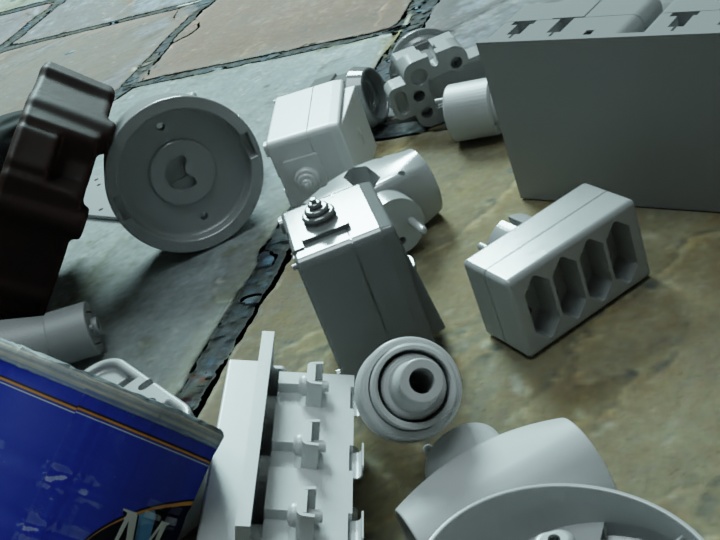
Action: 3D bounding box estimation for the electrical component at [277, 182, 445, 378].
[{"bbox_3d":[0.000,0.000,0.559,0.061,0.096,0.061,-21,30,-1],"label":"electrical component"}]

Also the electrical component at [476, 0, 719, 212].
[{"bbox_3d":[0.170,-0.095,0.595,0.186,0.105,0.060,8,41,40],"label":"electrical component"}]

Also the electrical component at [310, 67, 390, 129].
[{"bbox_3d":[-0.011,-0.128,0.825,0.055,0.048,0.066,-12,30,31],"label":"electrical component"}]

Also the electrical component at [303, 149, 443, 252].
[{"bbox_3d":[0.015,-0.033,0.656,0.077,0.043,0.079,-28,30,-11],"label":"electrical component"}]

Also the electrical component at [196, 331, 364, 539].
[{"bbox_3d":[-0.031,0.094,0.458,0.063,0.078,0.121,3,32,-2],"label":"electrical component"}]

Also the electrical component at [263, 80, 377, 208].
[{"bbox_3d":[-0.025,-0.082,0.742,0.061,0.061,0.096,-15,31,11],"label":"electrical component"}]

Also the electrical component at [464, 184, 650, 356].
[{"bbox_3d":[0.091,-0.007,0.561,0.083,0.047,0.076,-32,31,-17],"label":"electrical component"}]

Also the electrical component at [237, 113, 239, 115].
[{"bbox_3d":[-0.123,-0.086,0.829,0.081,0.043,0.043,-23,30,-2],"label":"electrical component"}]

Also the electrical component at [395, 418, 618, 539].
[{"bbox_3d":[0.051,0.088,0.435,0.077,0.044,0.079,-27,30,-9],"label":"electrical component"}]

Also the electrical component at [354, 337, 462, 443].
[{"bbox_3d":[0.021,0.048,0.440,0.043,0.043,0.062,-27,-8,-10],"label":"electrical component"}]

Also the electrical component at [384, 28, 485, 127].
[{"bbox_3d":[0.054,-0.146,0.801,0.078,0.058,0.057,-22,33,0],"label":"electrical component"}]

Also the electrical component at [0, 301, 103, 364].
[{"bbox_3d":[-0.193,0.044,0.667,0.065,0.044,0.044,-17,30,-1],"label":"electrical component"}]

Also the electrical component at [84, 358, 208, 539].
[{"bbox_3d":[-0.109,0.090,0.519,0.054,0.059,0.095,-36,33,-24],"label":"electrical component"}]

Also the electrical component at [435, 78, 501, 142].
[{"bbox_3d":[0.093,-0.112,0.738,0.078,0.040,0.040,-7,33,24],"label":"electrical component"}]

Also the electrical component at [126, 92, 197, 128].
[{"bbox_3d":[-0.159,-0.123,0.907,0.066,0.047,0.076,-12,31,15],"label":"electrical component"}]

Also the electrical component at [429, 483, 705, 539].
[{"bbox_3d":[0.073,0.117,0.355,0.099,0.064,0.099,-16,30,10],"label":"electrical component"}]

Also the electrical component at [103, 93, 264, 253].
[{"bbox_3d":[-0.127,-0.072,0.750,0.108,0.108,0.060,-27,24,-10],"label":"electrical component"}]
